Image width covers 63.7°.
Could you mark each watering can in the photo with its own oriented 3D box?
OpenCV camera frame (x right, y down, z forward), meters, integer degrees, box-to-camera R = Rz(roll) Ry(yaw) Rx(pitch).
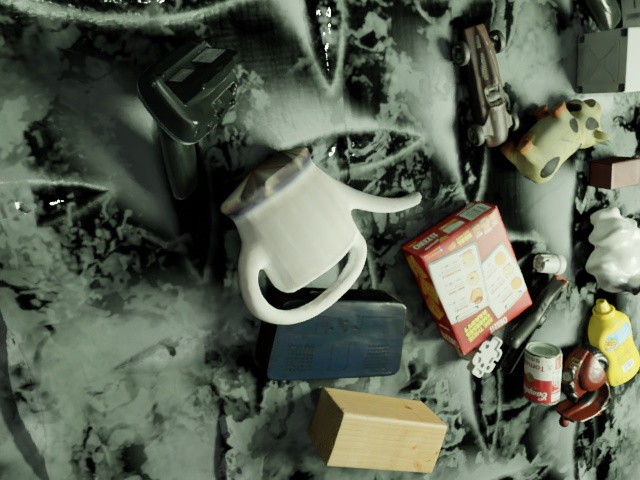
[{"bbox_3d":[0.002,-0.038,0.758,0.353,0.103,0.222,-42,107,-29],"label":"watering can"}]

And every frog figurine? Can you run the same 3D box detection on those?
[{"bbox_3d":[0.582,0.020,1.021,0.137,0.121,0.161,-38,77,-2],"label":"frog figurine"}]
